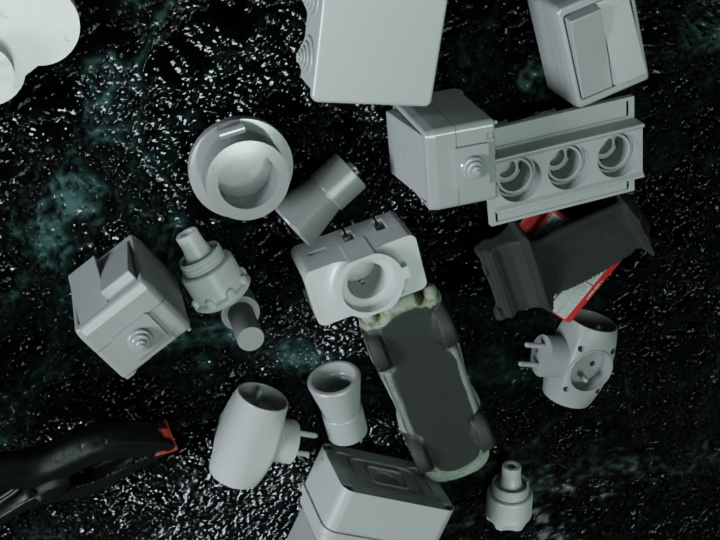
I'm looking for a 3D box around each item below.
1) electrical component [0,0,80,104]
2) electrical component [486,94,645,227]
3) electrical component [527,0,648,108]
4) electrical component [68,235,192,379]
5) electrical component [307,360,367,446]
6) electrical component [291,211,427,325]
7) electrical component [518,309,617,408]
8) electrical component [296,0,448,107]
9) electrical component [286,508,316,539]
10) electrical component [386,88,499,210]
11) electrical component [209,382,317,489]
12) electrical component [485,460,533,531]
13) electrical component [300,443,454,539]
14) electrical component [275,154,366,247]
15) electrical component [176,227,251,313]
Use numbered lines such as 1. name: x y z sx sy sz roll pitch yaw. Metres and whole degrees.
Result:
1. electrical component: -0.237 -0.128 0.677 0.138 0.073 0.052 -37 121 3
2. electrical component: 0.149 -0.089 0.829 0.121 0.063 0.078 -14 119 -11
3. electrical component: 0.168 -0.177 0.792 0.062 0.061 0.096 -24 121 -6
4. electrical component: -0.166 0.025 0.765 0.062 0.096 0.061 -38 121 3
5. electrical component: -0.016 0.113 0.892 0.044 0.044 0.065 -19 125 -9
6. electrical component: 0.000 0.000 0.830 0.089 0.055 0.050 -20 120 -7
7. electrical component: 0.175 0.076 0.933 0.079 0.044 0.077 6 114 -21
8. electrical component: 0.007 -0.165 0.752 0.100 0.048 0.099 -1 116 -18
9. electrical component: -0.018 0.274 0.964 0.109 0.056 0.108 16 110 -25
10. electrical component: 0.060 -0.086 0.782 0.061 0.096 0.061 -12 119 -11
11. electrical component: -0.075 0.138 0.882 0.079 0.044 0.077 13 111 -23
12. electrical component: 0.137 0.205 0.987 0.043 0.043 0.062 -7 117 -15
13. electrical component: 0.013 0.201 0.924 0.113 0.078 0.057 16 107 -25
14. electrical component: -0.028 -0.055 0.802 0.065 0.044 0.044 -43 121 0
15. electrical component: -0.114 -0.002 0.799 0.048 0.048 0.062 -29 115 -2
